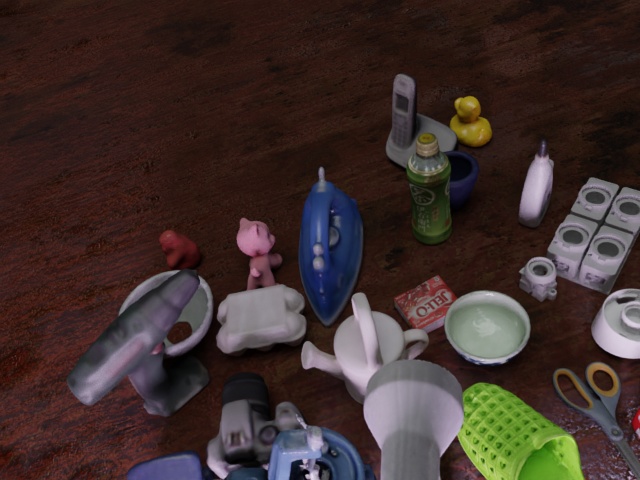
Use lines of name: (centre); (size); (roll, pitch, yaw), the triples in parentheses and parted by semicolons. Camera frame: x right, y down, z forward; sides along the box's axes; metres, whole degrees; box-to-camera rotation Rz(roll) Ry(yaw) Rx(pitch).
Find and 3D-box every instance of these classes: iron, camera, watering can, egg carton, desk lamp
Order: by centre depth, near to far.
desk lamp: (0.112, 0.277, 0.677); (0.117, 0.214, 0.203); (-2, 50, 12)
watering can: (0.063, 0.154, 0.805); (0.173, 0.194, 0.100); (-30, 50, -12)
camera: (-0.091, 0.255, 0.819); (0.143, 0.101, 0.136); (-13, 49, 2)
egg carton: (-0.096, 0.133, 0.944); (0.150, 0.069, 0.107); (-12, 49, 4)
iron: (0.009, 0.004, 0.981); (0.118, 0.142, 0.258); (-5, 50, 9)

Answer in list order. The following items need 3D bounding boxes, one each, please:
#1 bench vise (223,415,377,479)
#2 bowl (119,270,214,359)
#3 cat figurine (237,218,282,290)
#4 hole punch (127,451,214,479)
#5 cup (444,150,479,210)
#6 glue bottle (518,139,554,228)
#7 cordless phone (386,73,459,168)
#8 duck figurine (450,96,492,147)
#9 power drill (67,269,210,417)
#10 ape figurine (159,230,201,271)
bench vise: (-0.040, 0.295, 0.693); (0.207, 0.220, 0.121); (-24, 49, -7)
bowl: (-0.252, 0.138, 0.973); (0.167, 0.075, 0.167); (-7, 49, 8)
cat figurine: (-0.111, 0.023, 1.009); (0.067, 0.118, 0.127); (-9, 49, 6)
hole punch: (-0.197, 0.349, 0.771); (0.108, 0.091, 0.101); (-15, 49, 1)
cup: (0.230, -0.103, 1.049); (0.117, 0.095, 0.092); (9, 53, 21)
glue bottle: (0.368, -0.102, 0.963); (0.037, 0.173, 0.078); (21, 58, 28)
cordless phone: (0.192, -0.219, 1.096); (0.147, 0.185, 0.094); (31, 63, 33)
duck figurine: (0.305, -0.247, 1.159); (0.077, 0.086, 0.104); (-25, 49, -8)
power drill: (-0.246, 0.169, 0.856); (0.230, 0.209, 0.075); (-40, 53, -20)
ape figurine: (-0.269, 0.015, 1.070); (0.076, 0.092, 0.078); (1, 51, 15)
